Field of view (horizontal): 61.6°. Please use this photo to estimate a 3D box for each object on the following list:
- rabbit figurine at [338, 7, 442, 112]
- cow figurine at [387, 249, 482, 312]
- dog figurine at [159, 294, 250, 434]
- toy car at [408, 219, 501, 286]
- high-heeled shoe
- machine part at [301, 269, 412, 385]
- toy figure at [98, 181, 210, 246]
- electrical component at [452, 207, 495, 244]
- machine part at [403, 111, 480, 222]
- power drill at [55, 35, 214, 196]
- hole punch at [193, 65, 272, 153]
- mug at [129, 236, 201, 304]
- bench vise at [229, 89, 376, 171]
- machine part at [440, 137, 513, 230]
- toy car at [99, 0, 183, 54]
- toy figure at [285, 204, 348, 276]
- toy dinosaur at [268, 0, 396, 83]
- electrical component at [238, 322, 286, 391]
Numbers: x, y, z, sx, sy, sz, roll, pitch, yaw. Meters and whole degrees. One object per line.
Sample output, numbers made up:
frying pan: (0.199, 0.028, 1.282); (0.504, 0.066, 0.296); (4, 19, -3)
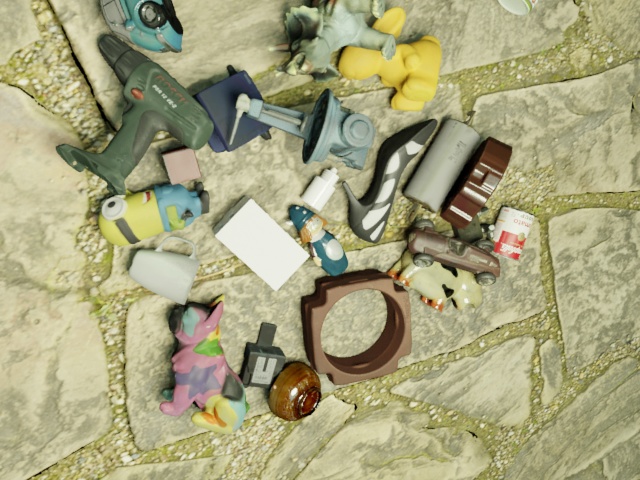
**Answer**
rabbit figurine: (0.121, -0.317, 0.941); (0.173, 0.122, 0.162); (8, 97, 0)
cow figurine: (0.248, 0.076, 1.080); (0.195, 0.085, 0.127); (35, 91, -16)
dog figurine: (-0.191, 0.210, 0.954); (0.191, 0.108, 0.219); (22, 91, -6)
toy car: (0.261, 0.024, 1.023); (0.202, 0.053, 0.089); (17, 57, -12)
high-heeled shoe: (0.150, -0.107, 1.013); (0.249, 0.086, 0.145); (-36, 114, -3)
machine part: (0.070, 0.165, 1.040); (0.201, 0.087, 0.201); (-9, 103, -16)
toy figure: (-0.274, -0.044, 0.892); (0.180, 0.082, 0.089); (-12, 103, -17)
electrical component: (0.309, -0.017, 1.096); (0.102, 0.045, 0.078); (-17, 108, -13)
machine part: (0.232, -0.141, 1.028); (0.079, 0.079, 0.243); (31, 92, -21)
power drill: (-0.297, -0.182, 0.815); (0.232, 0.086, 0.207); (35, 65, 1)
hole punch: (-0.144, -0.213, 0.893); (0.116, 0.092, 0.142); (-32, 105, -12)
mug: (-0.263, 0.045, 0.915); (0.107, 0.081, 0.109); (18, 101, -11)
bench vise: (-0.021, -0.184, 0.871); (0.240, 0.224, 0.128); (15, 101, -16)
machine part: (0.288, -0.107, 1.003); (0.056, 0.179, 0.179); (31, 92, 3)
toy car: (-0.279, -0.354, 0.814); (0.103, 0.109, 0.161); (-18, 98, 5)
toy figure: (-0.002, -0.004, 0.997); (0.058, 0.064, 0.154); (-23, 114, 27)
toy dinosaur: (0.043, -0.420, 0.884); (0.131, 0.192, 0.404); (35, 68, -61)
electrical component: (-0.105, 0.221, 1.018); (0.075, 0.048, 0.119); (16, 98, -21)
